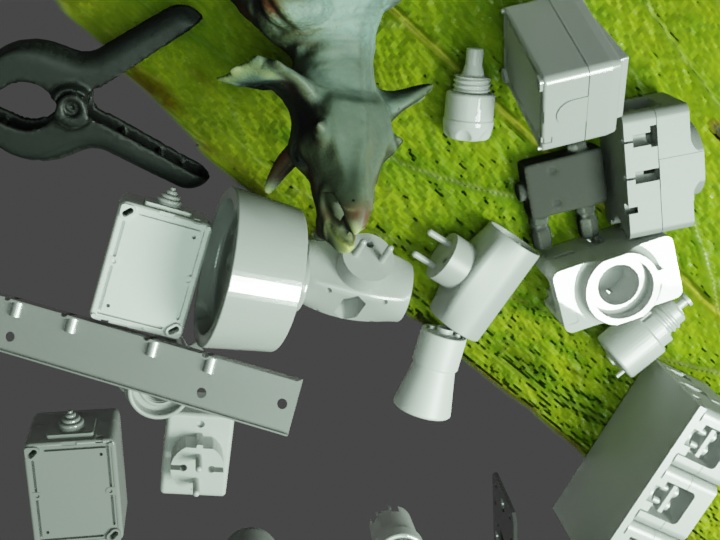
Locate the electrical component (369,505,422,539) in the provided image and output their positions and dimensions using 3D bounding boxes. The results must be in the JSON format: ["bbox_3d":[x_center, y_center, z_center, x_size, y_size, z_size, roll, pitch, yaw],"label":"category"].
[{"bbox_3d":[0.027,0.210,0.835,0.040,0.046,0.040,-3,110,-8],"label":"electrical component"}]

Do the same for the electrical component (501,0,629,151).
[{"bbox_3d":[0.132,-0.136,0.707,0.061,0.096,0.061,-14,140,-4],"label":"electrical component"}]

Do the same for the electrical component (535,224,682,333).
[{"bbox_3d":[0.181,0.004,0.781,0.089,0.055,0.050,-18,111,-2],"label":"electrical component"}]

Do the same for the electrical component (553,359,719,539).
[{"bbox_3d":[0.225,0.157,0.824,0.062,0.089,0.150,25,104,-16],"label":"electrical component"}]

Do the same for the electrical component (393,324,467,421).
[{"bbox_3d":[0.054,0.073,0.794,0.044,0.044,0.065,13,102,-13],"label":"electrical component"}]

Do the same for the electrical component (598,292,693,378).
[{"bbox_3d":[0.216,0.046,0.809,0.078,0.040,0.040,-40,110,6],"label":"electrical component"}]

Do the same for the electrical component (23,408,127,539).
[{"bbox_3d":[-0.201,0.139,0.766,0.062,0.061,0.096,-3,110,-7],"label":"electrical component"}]

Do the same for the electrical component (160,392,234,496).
[{"bbox_3d":[-0.116,0.132,0.768,0.047,0.076,0.065,5,108,-11],"label":"electrical component"}]

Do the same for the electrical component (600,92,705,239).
[{"bbox_3d":[0.206,-0.075,0.759,0.056,0.050,0.089,-11,111,-4],"label":"electrical component"}]

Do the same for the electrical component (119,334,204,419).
[{"bbox_3d":[-0.140,0.074,0.755,0.066,0.055,0.048,-28,111,1],"label":"electrical component"}]

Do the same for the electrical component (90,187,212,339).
[{"bbox_3d":[-0.139,-0.011,0.726,0.062,0.061,0.096,15,98,-14],"label":"electrical component"}]

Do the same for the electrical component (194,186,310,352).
[{"bbox_3d":[-0.068,0.003,0.717,0.060,0.108,0.108,11,107,-19],"label":"electrical component"}]

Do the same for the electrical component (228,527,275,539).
[{"bbox_3d":[-0.083,0.228,0.819,0.045,0.055,0.045,-3,109,-8],"label":"electrical component"}]

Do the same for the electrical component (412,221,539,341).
[{"bbox_3d":[0.075,-0.001,0.769,0.079,0.043,0.077,31,102,-17],"label":"electrical component"}]

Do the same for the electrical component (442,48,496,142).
[{"bbox_3d":[0.075,-0.120,0.732,0.035,0.035,0.061,1,107,-9],"label":"electrical component"}]

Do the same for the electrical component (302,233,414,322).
[{"bbox_3d":[0.000,0.000,0.744,0.077,0.043,0.079,12,150,-13],"label":"electrical component"}]
